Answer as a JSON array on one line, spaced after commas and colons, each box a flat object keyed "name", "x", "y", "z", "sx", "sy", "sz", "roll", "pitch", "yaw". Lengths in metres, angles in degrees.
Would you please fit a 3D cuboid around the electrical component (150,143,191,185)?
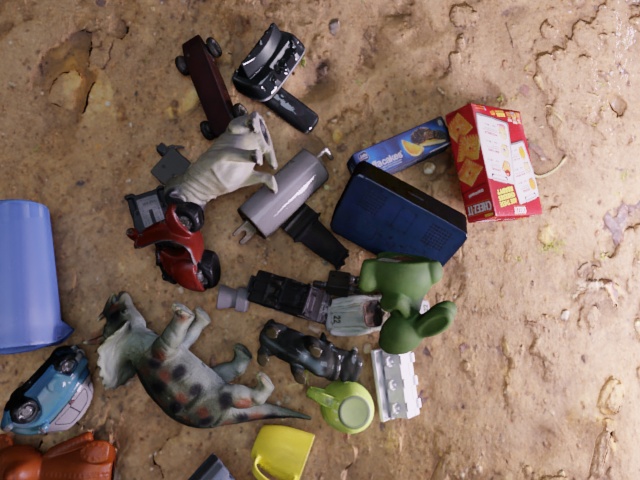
[{"name": "electrical component", "x": -0.260, "y": -0.131, "z": 0.983, "sx": 0.102, "sy": 0.045, "sz": 0.078, "roll": 35, "pitch": 91, "yaw": -1}]

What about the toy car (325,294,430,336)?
[{"name": "toy car", "x": 0.106, "y": 0.134, "z": 0.990, "sx": 0.202, "sy": 0.056, "sz": 0.073, "roll": -4, "pitch": 82, "yaw": -9}]

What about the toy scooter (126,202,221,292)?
[{"name": "toy scooter", "x": -0.252, "y": 0.016, "z": 0.920, "sx": 0.135, "sy": 0.075, "sz": 0.183, "roll": -6, "pitch": 126, "yaw": 5}]

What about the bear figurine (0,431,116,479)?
[{"name": "bear figurine", "x": -0.428, "y": 0.363, "z": 0.843, "sx": 0.196, "sy": 0.132, "sz": 0.120, "roll": 7, "pitch": 77, "yaw": -13}]

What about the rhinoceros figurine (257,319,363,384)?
[{"name": "rhinoceros figurine", "x": -0.020, "y": 0.200, "z": 0.941, "sx": 0.190, "sy": 0.112, "sz": 0.073, "roll": 19, "pitch": 96, "yaw": 7}]

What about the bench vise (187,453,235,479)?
[{"name": "bench vise", "x": -0.111, "y": 0.457, "z": 0.867, "sx": 0.129, "sy": 0.224, "sz": 0.240, "roll": -52, "pitch": 124, "yaw": -28}]

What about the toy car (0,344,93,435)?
[{"name": "toy car", "x": -0.430, "y": 0.255, "z": 0.878, "sx": 0.102, "sy": 0.109, "sz": 0.161, "roll": 49, "pitch": 65, "yaw": -22}]

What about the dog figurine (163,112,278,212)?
[{"name": "dog figurine", "x": -0.181, "y": -0.137, "z": 0.938, "sx": 0.191, "sy": 0.121, "sz": 0.172, "roll": -13, "pitch": 42, "yaw": 10}]

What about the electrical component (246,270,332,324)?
[{"name": "electrical component", "x": -0.058, "y": 0.097, "z": 0.932, "sx": 0.134, "sy": 0.114, "sz": 0.058, "roll": 13, "pitch": 77, "yaw": 22}]

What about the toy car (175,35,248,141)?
[{"name": "toy car", "x": -0.202, "y": -0.282, "z": 1.003, "sx": 0.089, "sy": 0.053, "sz": 0.202, "roll": -25, "pitch": 83, "yaw": 21}]

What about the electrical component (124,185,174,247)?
[{"name": "electrical component", "x": -0.295, "y": -0.030, "z": 0.961, "sx": 0.075, "sy": 0.048, "sz": 0.119, "roll": -15, "pitch": 82, "yaw": -10}]

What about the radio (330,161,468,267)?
[{"name": "radio", "x": 0.140, "y": -0.031, "z": 0.982, "sx": 0.230, "sy": 0.073, "sz": 0.131, "roll": 29, "pitch": 120, "yaw": -2}]

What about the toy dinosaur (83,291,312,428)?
[{"name": "toy dinosaur", "x": -0.216, "y": 0.236, "z": 0.902, "sx": 0.405, "sy": 0.131, "sz": 0.192, "roll": 44, "pitch": 90, "yaw": -4}]

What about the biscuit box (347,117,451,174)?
[{"name": "biscuit box", "x": 0.155, "y": -0.168, "z": 1.040, "sx": 0.203, "sy": 0.063, "sz": 0.059, "roll": -25, "pitch": 85, "yaw": -11}]

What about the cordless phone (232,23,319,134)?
[{"name": "cordless phone", "x": -0.060, "y": -0.305, "z": 1.032, "sx": 0.184, "sy": 0.089, "sz": 0.146, "roll": 37, "pitch": 77, "yaw": -13}]

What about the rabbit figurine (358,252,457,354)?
[{"name": "rabbit figurine", "x": 0.151, "y": 0.113, "z": 0.917, "sx": 0.159, "sy": 0.121, "sz": 0.170, "roll": 4, "pitch": 100, "yaw": 20}]

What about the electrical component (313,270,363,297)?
[{"name": "electrical component", "x": 0.035, "y": 0.078, "z": 0.987, "sx": 0.094, "sy": 0.063, "sz": 0.021, "roll": 6, "pitch": 117, "yaw": 3}]

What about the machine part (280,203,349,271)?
[{"name": "machine part", "x": -0.002, "y": -0.003, "z": 1.005, "sx": 0.139, "sy": 0.039, "sz": 0.084, "roll": 44, "pitch": 72, "yaw": 1}]

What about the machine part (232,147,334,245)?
[{"name": "machine part", "x": -0.067, "y": -0.085, "z": 0.987, "sx": 0.079, "sy": 0.079, "sz": 0.243, "roll": 45, "pitch": 79, "yaw": 0}]
